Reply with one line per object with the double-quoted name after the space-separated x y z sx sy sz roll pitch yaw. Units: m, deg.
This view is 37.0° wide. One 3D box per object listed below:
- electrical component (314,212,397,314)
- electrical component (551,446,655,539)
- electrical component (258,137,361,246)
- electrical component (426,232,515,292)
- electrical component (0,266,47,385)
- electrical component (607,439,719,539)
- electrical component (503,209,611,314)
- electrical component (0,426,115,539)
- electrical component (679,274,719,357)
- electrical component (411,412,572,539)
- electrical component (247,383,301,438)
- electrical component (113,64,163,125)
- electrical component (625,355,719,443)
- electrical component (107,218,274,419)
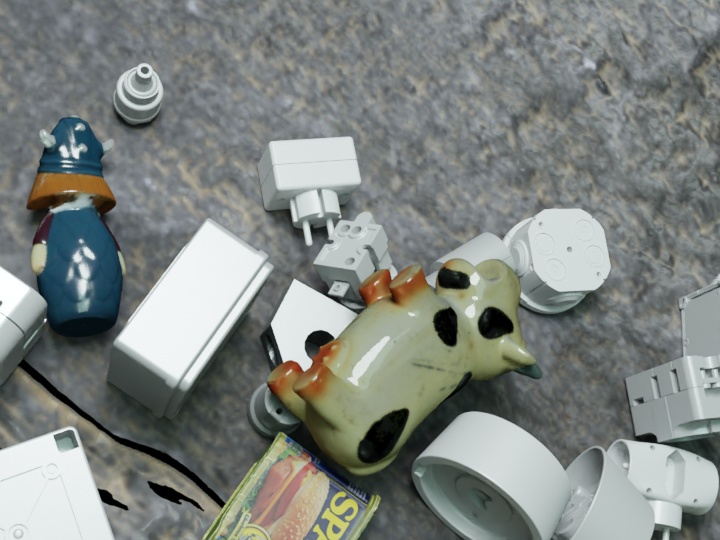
0.000 0.000 0.794 0.048 0.055 0.066 9 53 32 "electrical component"
0.161 0.183 0.773 0.064 0.099 0.099 43 66 -8 "electrical component"
-0.036 -0.055 0.811 0.066 0.047 0.076 -6 75 -19 "electrical component"
0.075 0.008 0.830 0.081 0.043 0.043 -30 84 -24 "electrical component"
-0.241 0.038 0.690 0.054 0.095 0.059 36 66 -5 "electrical component"
0.229 0.177 0.826 0.077 0.043 0.079 15 70 -13 "electrical component"
0.155 -0.009 0.857 0.080 0.051 0.080 5 72 -16 "electrical component"
-0.216 0.168 0.678 0.109 0.056 0.108 -18 80 -22 "electrical component"
0.305 0.051 0.880 0.061 0.062 0.096 8 71 -15 "electrical component"
0.098 0.148 0.761 0.108 0.108 0.060 43 60 -1 "electrical component"
-0.055 0.095 0.758 0.040 0.046 0.040 5 72 -16 "electrical component"
-0.161 -0.132 0.787 0.035 0.061 0.035 5 72 -16 "electrical component"
0.253 0.102 0.832 0.050 0.089 0.055 -2 74 -19 "electrical component"
-0.116 0.035 0.724 0.056 0.108 0.108 35 66 -2 "electrical component"
